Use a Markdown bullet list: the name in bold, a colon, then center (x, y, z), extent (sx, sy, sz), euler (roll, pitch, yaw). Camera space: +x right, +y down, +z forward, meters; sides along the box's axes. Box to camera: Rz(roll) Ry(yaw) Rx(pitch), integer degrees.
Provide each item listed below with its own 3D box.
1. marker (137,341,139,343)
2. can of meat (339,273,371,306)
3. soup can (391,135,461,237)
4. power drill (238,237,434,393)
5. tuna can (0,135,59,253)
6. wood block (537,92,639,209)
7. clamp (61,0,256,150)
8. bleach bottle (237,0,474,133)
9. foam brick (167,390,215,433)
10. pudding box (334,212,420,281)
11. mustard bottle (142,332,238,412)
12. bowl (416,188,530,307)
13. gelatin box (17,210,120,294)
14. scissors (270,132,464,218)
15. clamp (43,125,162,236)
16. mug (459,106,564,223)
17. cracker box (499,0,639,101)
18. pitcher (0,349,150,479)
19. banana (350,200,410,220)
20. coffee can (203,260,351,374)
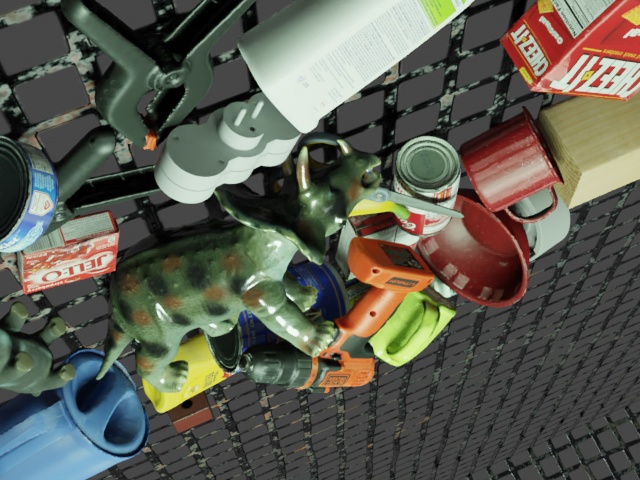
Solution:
- **marker**: center (-0.197, 0.117, 1.233), extent (0.020, 0.020, 0.121), euler (-26, 156, 1)
- **can of meat**: center (0.055, 0.083, 1.324), extent (0.102, 0.084, 0.057), euler (-18, 156, -16)
- **soup can**: center (0.110, -0.055, 1.113), extent (0.068, 0.068, 0.102), euler (-21, 155, -9)
- **power drill**: center (0.021, 0.084, 1.129), extent (0.184, 0.057, 0.188), euler (7, 127, -45)
- **tuna can**: center (-0.238, -0.034, 0.800), extent (0.086, 0.086, 0.033), euler (-34, 157, 20)
- **wood block**: center (0.348, -0.126, 1.170), extent (0.206, 0.090, 0.091), euler (-23, 156, -6)
- **clamp**: center (-0.106, -0.136, 0.776), extent (0.164, 0.036, 0.210), euler (-23, 161, -20)
- **bleach bottle**: center (0.065, -0.184, 0.813), extent (0.251, 0.068, 0.102), euler (-32, 156, 9)
- **foam brick**: center (-0.172, 0.194, 1.344), extent (0.053, 0.078, 0.051), euler (-24, 155, -8)
- **pudding box**: center (0.068, -0.004, 1.216), extent (0.090, 0.039, 0.113), euler (-18, 154, -16)
- **mustard bottle**: center (-0.117, 0.134, 1.276), extent (0.191, 0.058, 0.096), euler (-25, 154, -27)
- **bowl**: center (0.182, -0.003, 1.220), extent (0.055, 0.162, 0.162), euler (-42, 166, -31)
- **gelatin box**: center (-0.229, 0.012, 0.970), extent (0.089, 0.030, 0.073), euler (-14, 155, -22)
- **scissors**: center (0.054, -0.060, 1.028), extent (0.201, 0.016, 0.096), euler (4, 138, -9)
- **clamp**: center (-0.216, -0.039, 0.867), extent (0.171, 0.039, 0.120), euler (-24, 156, -2)
- **mug**: center (0.205, -0.071, 1.124), extent (0.082, 0.117, 0.093), euler (-27, -169, 17)
- **cracker box**: center (0.294, -0.216, 0.953), extent (0.163, 0.072, 0.214), euler (-2, 148, -42)
- **pitcher**: center (-0.329, 0.235, 1.219), extent (0.243, 0.145, 0.149), euler (-32, 124, 23)
- **banana**: center (-0.010, -0.016, 1.089), extent (0.198, 0.069, 0.037), euler (-20, -161, 9)
- **coffee can**: center (-0.050, 0.086, 1.206), extent (0.140, 0.103, 0.103), euler (-12, 153, -28)
